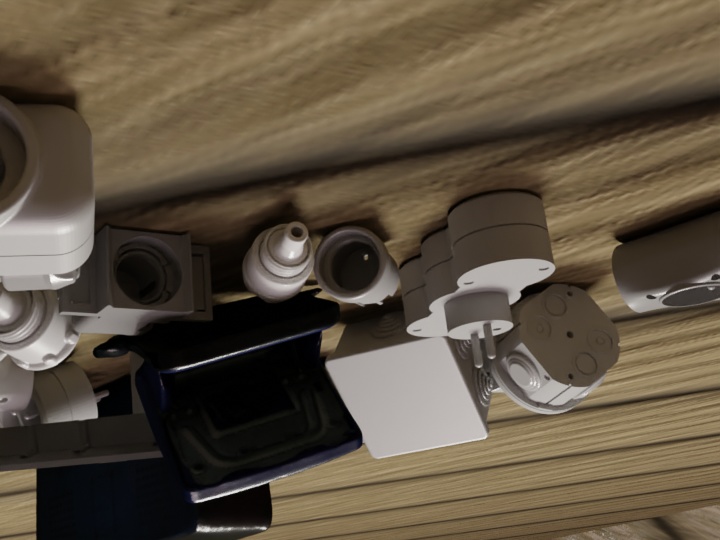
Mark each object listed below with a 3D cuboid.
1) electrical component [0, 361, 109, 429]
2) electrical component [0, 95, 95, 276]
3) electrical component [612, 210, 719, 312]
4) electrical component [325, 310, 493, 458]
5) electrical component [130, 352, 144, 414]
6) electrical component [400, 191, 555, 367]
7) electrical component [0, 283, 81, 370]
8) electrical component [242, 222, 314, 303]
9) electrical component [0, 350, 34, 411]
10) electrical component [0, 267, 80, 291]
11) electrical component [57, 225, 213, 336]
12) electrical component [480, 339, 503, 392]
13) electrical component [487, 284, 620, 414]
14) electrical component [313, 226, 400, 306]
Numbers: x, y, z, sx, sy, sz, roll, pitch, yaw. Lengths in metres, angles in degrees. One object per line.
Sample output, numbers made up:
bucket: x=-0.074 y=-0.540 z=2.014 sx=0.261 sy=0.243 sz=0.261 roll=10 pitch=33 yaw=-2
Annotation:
electrical component: x=-0.221 y=0.104 z=0.792 sx=0.074 sy=0.052 sz=0.138 roll=-18 pitch=171 yaw=-37
electrical component: x=-0.151 y=-0.032 z=0.412 sx=0.095 sy=0.053 sz=0.059 roll=-2 pitch=161 yaw=-15
electrical component: x=0.205 y=-0.002 z=0.645 sx=0.077 sy=0.044 sz=0.079 roll=-21 pitch=156 yaw=37
electrical component: x=0.036 y=0.074 z=0.739 sx=0.100 sy=0.048 sz=0.099 roll=-15 pitch=116 yaw=23
electrical component: x=-0.105 y=0.066 z=0.715 sx=0.089 sy=0.055 sz=0.050 roll=-18 pitch=158 yaw=30
electrical component: x=0.065 y=0.017 z=0.604 sx=0.052 sy=0.073 sz=0.138 roll=-1 pitch=160 yaw=-17
electrical component: x=-0.185 y=0.024 z=0.583 sx=0.048 sy=0.048 sz=0.062 roll=-12 pitch=154 yaw=13
electrical component: x=-0.040 y=-0.007 z=0.557 sx=0.035 sy=0.035 sz=0.061 roll=-1 pitch=158 yaw=-18
electrical component: x=-0.242 y=0.062 z=0.670 sx=0.077 sy=0.044 sz=0.079 roll=6 pitch=157 yaw=-33
electrical component: x=-0.159 y=-0.012 z=0.486 sx=0.062 sy=0.043 sz=0.043 roll=-3 pitch=161 yaw=-8
electrical component: x=-0.121 y=0.008 z=0.562 sx=0.081 sy=0.042 sz=0.064 roll=6 pitch=161 yaw=-32
electrical component: x=0.100 y=0.063 z=0.787 sx=0.055 sy=0.055 sz=0.047 roll=-17 pitch=162 yaw=27
electrical component: x=0.131 y=0.053 z=0.728 sx=0.080 sy=0.080 sz=0.051 roll=0 pitch=155 yaw=-19
electrical component: x=0.000 y=0.000 z=0.587 sx=0.040 sy=0.040 sz=0.046 roll=-12 pitch=167 yaw=13
